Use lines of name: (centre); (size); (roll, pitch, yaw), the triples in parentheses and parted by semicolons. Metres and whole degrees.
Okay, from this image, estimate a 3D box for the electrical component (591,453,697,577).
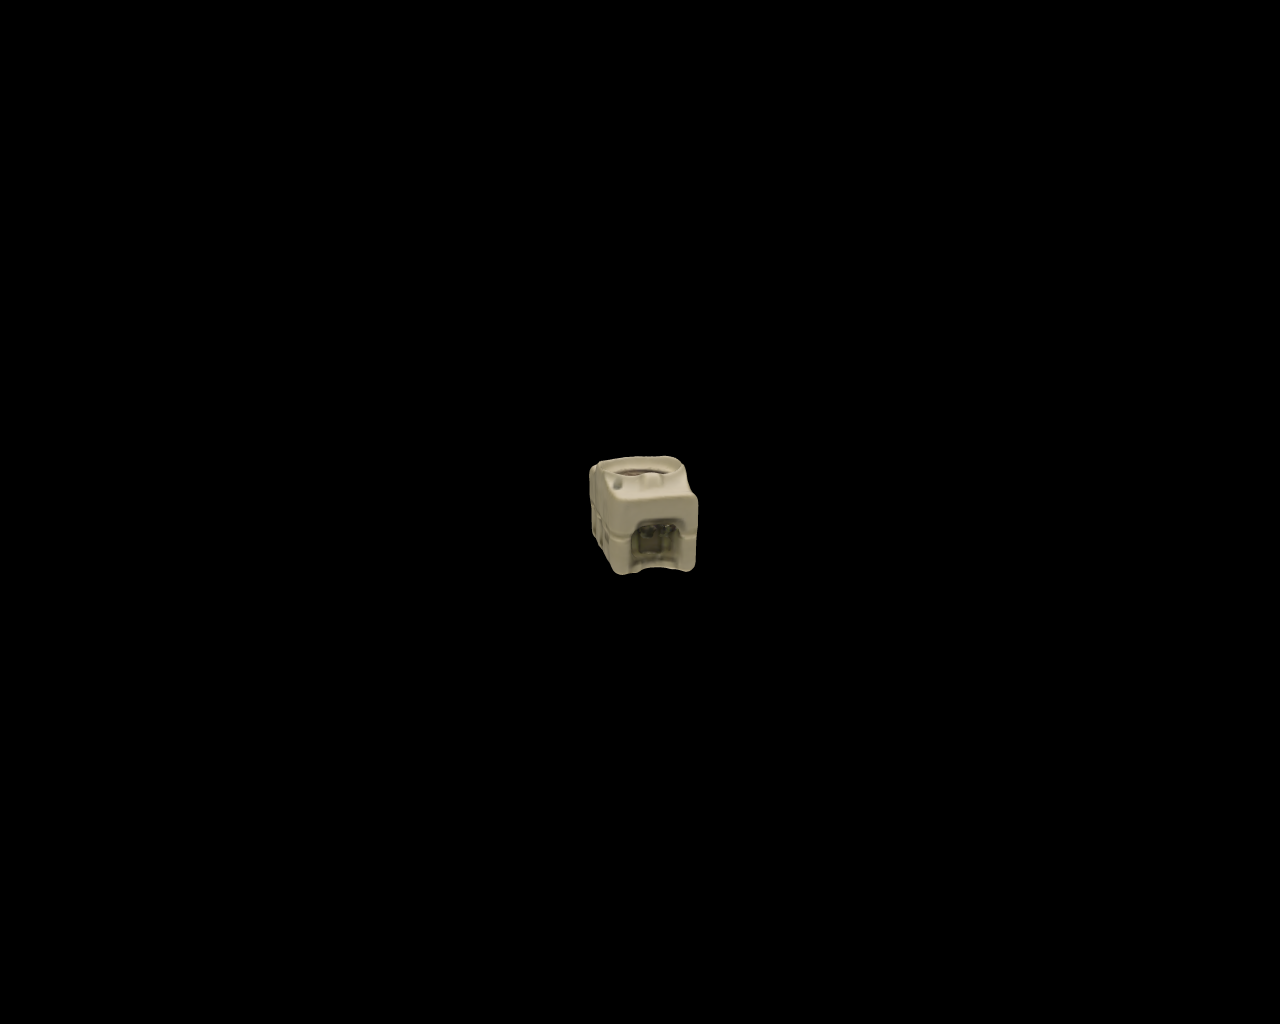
electrical component: (0.001, -0.003, 0.650); (0.050, 0.055, 0.089); (-3, 16, -11)
